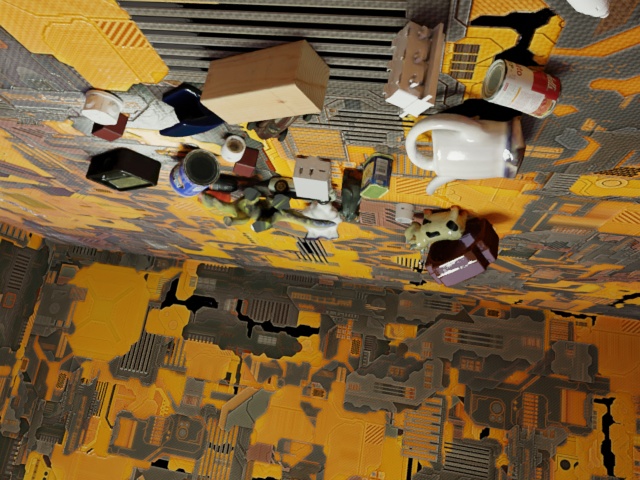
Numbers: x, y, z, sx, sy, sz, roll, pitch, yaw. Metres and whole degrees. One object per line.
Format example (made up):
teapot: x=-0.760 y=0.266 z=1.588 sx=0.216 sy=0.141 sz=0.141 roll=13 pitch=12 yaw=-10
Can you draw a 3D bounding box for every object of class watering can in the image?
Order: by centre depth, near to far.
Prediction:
watering can: x=0.295 y=-0.165 z=1.047 sx=0.224 sy=0.105 sz=0.343 roll=4 pitch=165 yaw=18

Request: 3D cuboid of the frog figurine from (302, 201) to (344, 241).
frog figurine: x=0.005 y=-0.083 z=1.653 sx=0.138 sy=0.125 sz=0.156 roll=13 pitch=131 yaw=21

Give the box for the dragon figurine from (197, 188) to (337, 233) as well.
dragon figurine: x=-0.171 y=-0.088 z=1.544 sx=0.409 sy=0.122 sz=0.244 roll=13 pitch=-177 yaw=-14
